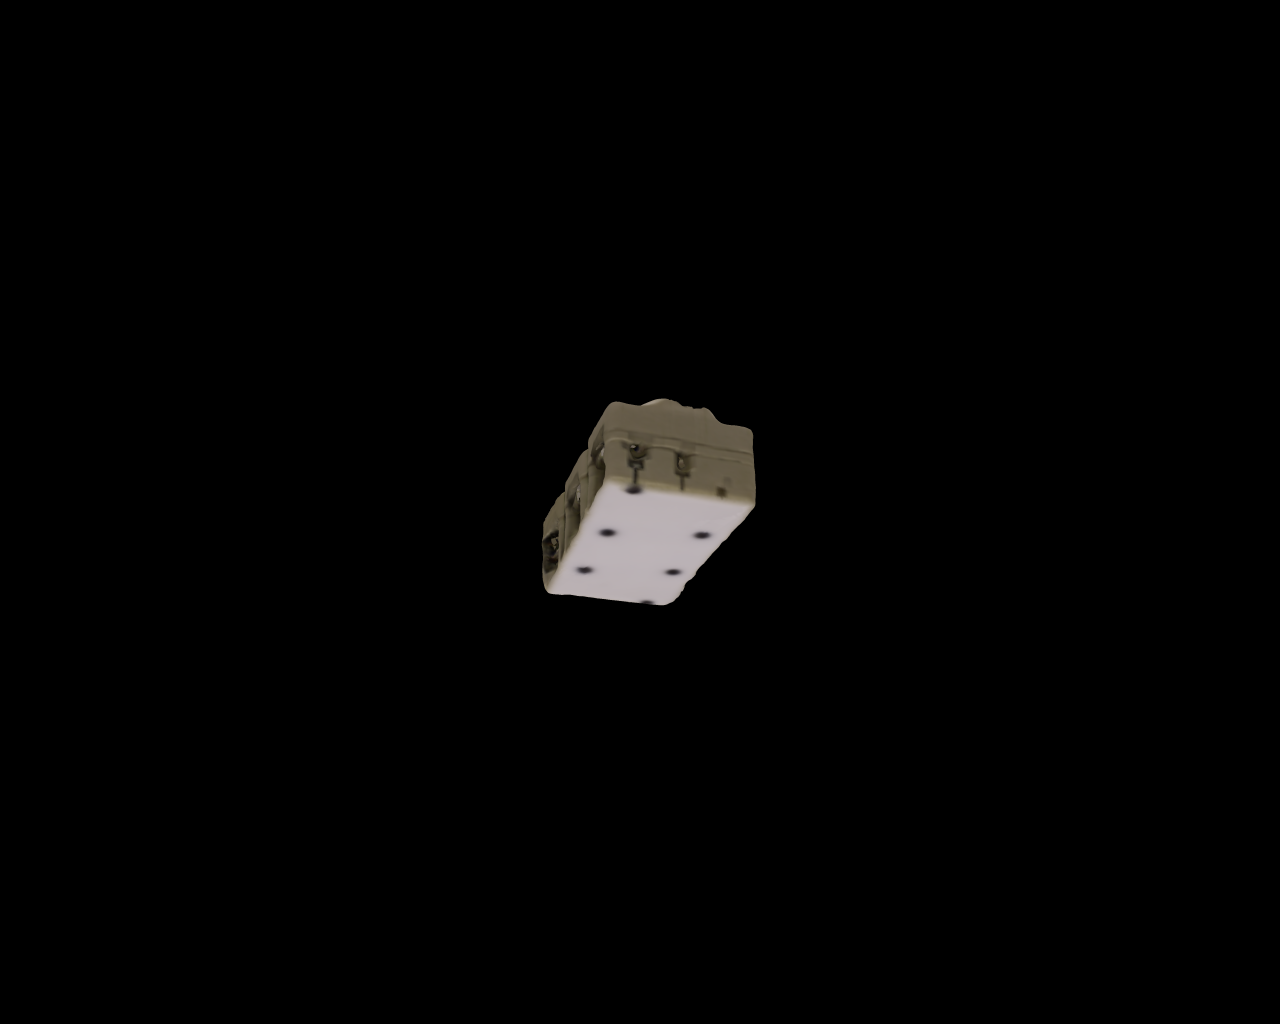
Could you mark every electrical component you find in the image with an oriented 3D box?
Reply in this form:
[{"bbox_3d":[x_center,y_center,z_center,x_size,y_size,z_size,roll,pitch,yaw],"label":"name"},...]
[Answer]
[{"bbox_3d":[0.001,-0.003,0.650,0.089,0.062,0.150,9,-30,-17],"label":"electrical component"}]
